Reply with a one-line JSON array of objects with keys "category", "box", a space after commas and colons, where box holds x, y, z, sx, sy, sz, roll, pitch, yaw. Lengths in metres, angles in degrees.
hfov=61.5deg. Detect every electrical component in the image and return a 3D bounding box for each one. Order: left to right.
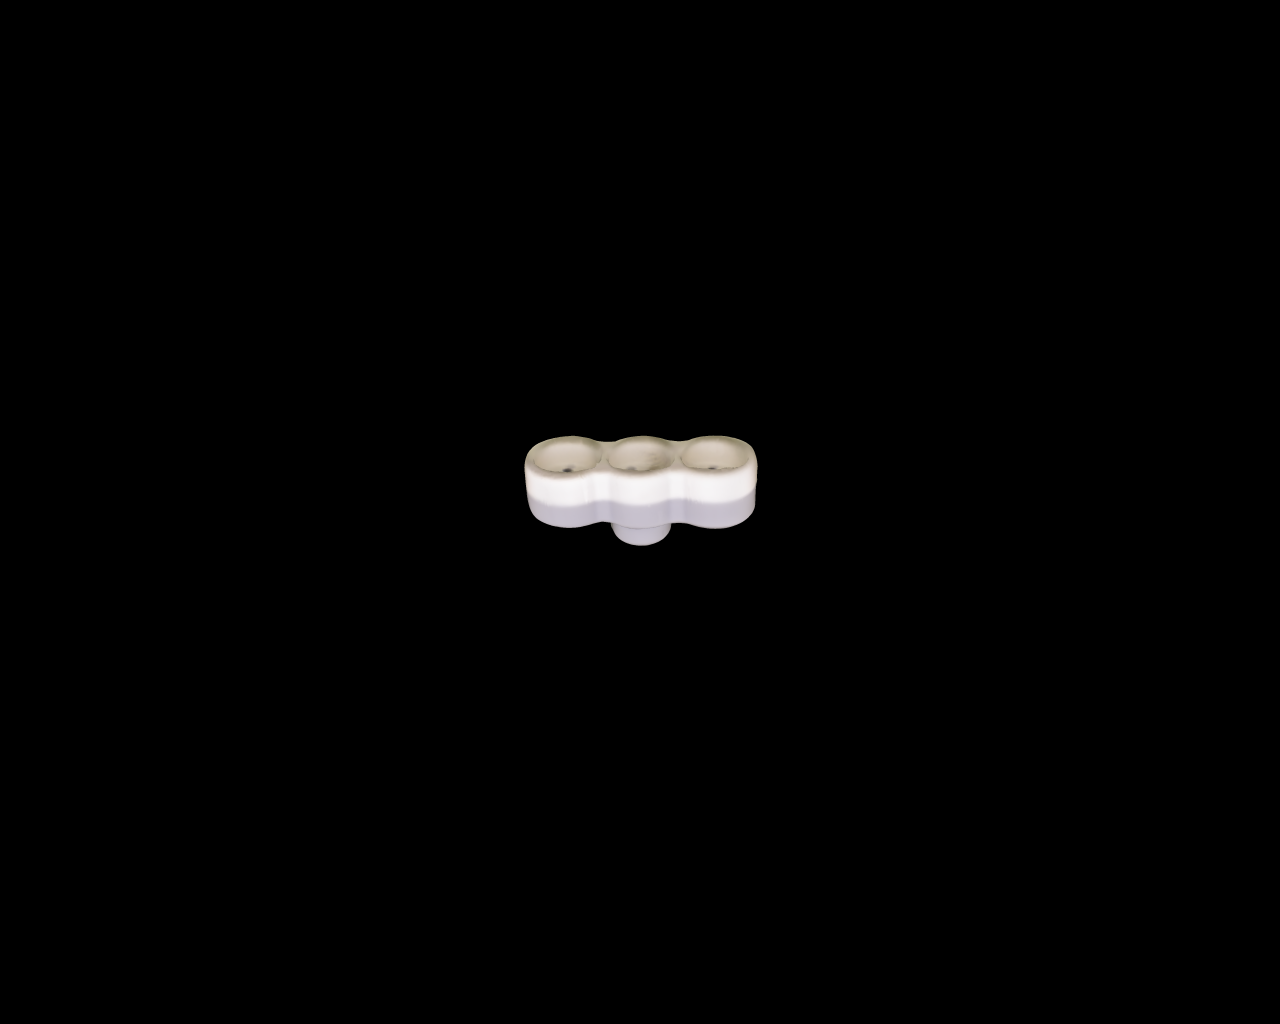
[{"category": "electrical component", "box": [0.001, -0.003, 0.650, 0.138, 0.073, 0.052, 0, 32, 0]}]
